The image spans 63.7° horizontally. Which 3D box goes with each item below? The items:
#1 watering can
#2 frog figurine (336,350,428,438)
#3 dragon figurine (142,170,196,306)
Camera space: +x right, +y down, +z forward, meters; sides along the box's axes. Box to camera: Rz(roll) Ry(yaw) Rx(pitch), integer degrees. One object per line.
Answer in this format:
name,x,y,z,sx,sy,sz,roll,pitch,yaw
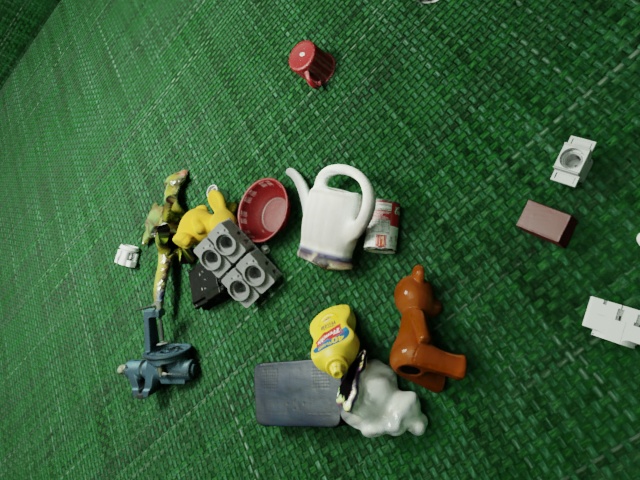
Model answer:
watering can,0.003,-0.057,1.132,0.349,0.104,0.224,16,95,57
frog figurine,0.117,0.297,0.947,0.120,0.159,0.140,-54,10,36
dragon figurine,-0.444,-0.011,1.465,0.243,0.121,0.412,8,80,55
